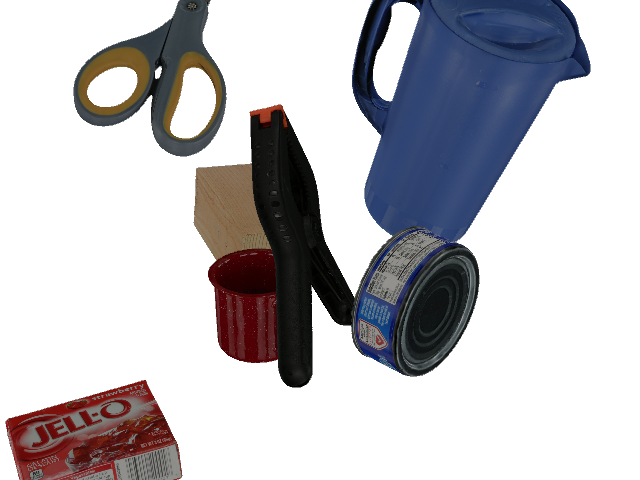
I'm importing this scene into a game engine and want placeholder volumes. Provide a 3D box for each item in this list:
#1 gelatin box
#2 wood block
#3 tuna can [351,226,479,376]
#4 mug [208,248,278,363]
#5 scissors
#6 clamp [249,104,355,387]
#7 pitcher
[{"bbox_3d":[-0.134,0.121,0.628,0.089,0.030,0.073,-14,27,-19],"label":"gelatin box"},{"bbox_3d":[-0.088,-0.016,1.348,0.090,0.090,0.206,-5,28,-22],"label":"wood block"},{"bbox_3d":[0.058,0.037,0.636,0.034,0.086,0.085,25,15,35],"label":"tuna can"},{"bbox_3d":[-0.053,0.069,1.029,0.093,0.081,0.117,-20,34,-33],"label":"mug"},{"bbox_3d":[-0.098,-0.133,0.648,0.096,0.202,0.016,0,-34,-7],"label":"scissors"},{"bbox_3d":[-0.015,-0.002,0.850,0.036,0.210,0.164,-11,3,18],"label":"clamp"},{"bbox_3d":[0.111,-0.114,0.944,0.144,0.149,0.243,-10,-38,-28],"label":"pitcher"}]
